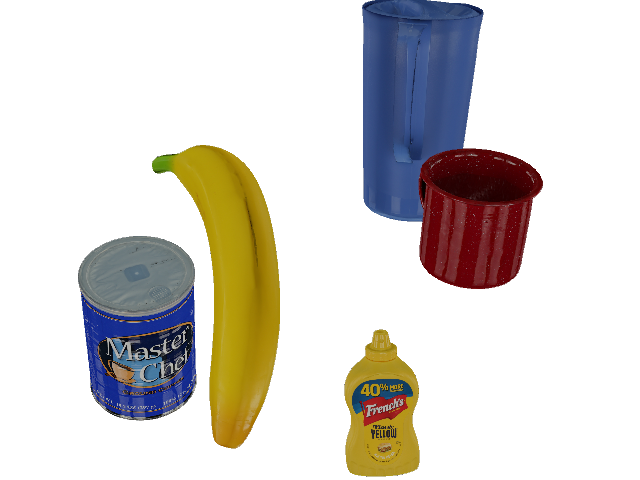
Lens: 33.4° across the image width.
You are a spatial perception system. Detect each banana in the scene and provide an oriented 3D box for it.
[{"bbox_3d":[-0.052,0.016,0.606,0.037,0.198,0.070,9,-39,-35],"label":"banana"}]

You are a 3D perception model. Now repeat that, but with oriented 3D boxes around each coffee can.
[{"bbox_3d":[-0.166,0.081,0.987,0.103,0.140,0.103,2,39,-2],"label":"coffee can"}]

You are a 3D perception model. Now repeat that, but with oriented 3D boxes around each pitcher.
[{"bbox_3d":[0.105,-0.146,1.206,0.149,0.243,0.145,-12,26,-31],"label":"pitcher"}]

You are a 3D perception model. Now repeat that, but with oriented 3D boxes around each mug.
[{"bbox_3d":[0.114,-0.021,0.843,0.093,0.081,0.117,-17,36,-29],"label":"mug"}]

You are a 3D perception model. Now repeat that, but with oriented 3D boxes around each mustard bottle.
[{"bbox_3d":[0.079,0.208,1.384,0.096,0.192,0.058,-2,14,-2],"label":"mustard bottle"}]
